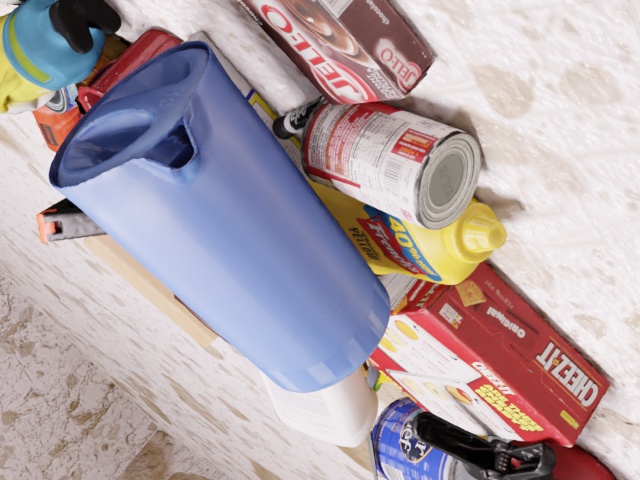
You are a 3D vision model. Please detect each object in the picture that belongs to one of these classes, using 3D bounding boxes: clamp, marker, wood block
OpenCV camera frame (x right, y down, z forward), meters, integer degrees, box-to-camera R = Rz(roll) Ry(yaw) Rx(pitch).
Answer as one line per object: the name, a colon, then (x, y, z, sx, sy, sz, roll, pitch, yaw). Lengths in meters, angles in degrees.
clamp: (0.161, 0.190, 0.901, 0.120, 0.039, 0.171, 15, 165, 38)
clamp: (-0.163, -0.041, 0.983, 0.165, 0.209, 0.036, 25, 127, 56)
marker: (-0.009, -0.093, 0.799, 0.020, 0.020, 0.121, 44, 162, -14)
wood block: (-0.190, 0.033, 1.349, 0.206, 0.090, 0.090, 41, 163, -3)

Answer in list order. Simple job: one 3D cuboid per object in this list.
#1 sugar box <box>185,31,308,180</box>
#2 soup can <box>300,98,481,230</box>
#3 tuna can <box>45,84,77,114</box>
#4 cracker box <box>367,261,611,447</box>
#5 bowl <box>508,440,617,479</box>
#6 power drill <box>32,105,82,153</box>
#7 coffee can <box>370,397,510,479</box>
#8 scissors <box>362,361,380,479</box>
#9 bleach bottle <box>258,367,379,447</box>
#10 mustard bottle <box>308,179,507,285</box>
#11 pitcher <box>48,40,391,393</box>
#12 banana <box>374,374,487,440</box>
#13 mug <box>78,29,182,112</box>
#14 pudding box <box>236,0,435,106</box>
sugar box: (-0.069, -0.068, 0.849, 0.176, 0.093, 0.048, 47, 141, -20)
soup can: (0.046, -0.054, 0.705, 0.102, 0.068, 0.068, 25, 157, 37)
tuna can: (-0.270, -0.172, 1.080, 0.086, 0.033, 0.086, 37, 149, 26)
cracker box: (0.118, 0.094, 0.910, 0.164, 0.072, 0.214, 42, 161, -11)
bowl: (0.238, 0.238, 1.038, 0.162, 0.055, 0.162, 36, 162, 13)
power drill: (-0.224, -0.099, 1.153, 0.188, 0.057, 0.184, 35, 158, 17)
coffee can: (0.134, 0.234, 1.159, 0.102, 0.102, 0.141, 49, 160, -26)
scissors: (0.054, 0.177, 1.147, 0.096, 0.016, 0.202, 153, 103, -69)
bleach bottle: (-0.011, 0.104, 0.959, 0.103, 0.068, 0.251, 15, 152, 18)
mustard bottle: (0.067, -0.010, 0.782, 0.096, 0.058, 0.192, 54, 157, -23)
pitcher: (-0.061, -0.009, 0.739, 0.145, 0.149, 0.242, -21, 125, 31)
banana: (0.111, 0.156, 1.082, 0.198, 0.037, 0.069, 30, 135, 57)
mug: (-0.149, -0.125, 0.902, 0.117, 0.081, 0.093, 25, 157, 39)
pudding box: (0.004, -0.133, 0.646, 0.113, 0.039, 0.090, 48, 161, -22)
